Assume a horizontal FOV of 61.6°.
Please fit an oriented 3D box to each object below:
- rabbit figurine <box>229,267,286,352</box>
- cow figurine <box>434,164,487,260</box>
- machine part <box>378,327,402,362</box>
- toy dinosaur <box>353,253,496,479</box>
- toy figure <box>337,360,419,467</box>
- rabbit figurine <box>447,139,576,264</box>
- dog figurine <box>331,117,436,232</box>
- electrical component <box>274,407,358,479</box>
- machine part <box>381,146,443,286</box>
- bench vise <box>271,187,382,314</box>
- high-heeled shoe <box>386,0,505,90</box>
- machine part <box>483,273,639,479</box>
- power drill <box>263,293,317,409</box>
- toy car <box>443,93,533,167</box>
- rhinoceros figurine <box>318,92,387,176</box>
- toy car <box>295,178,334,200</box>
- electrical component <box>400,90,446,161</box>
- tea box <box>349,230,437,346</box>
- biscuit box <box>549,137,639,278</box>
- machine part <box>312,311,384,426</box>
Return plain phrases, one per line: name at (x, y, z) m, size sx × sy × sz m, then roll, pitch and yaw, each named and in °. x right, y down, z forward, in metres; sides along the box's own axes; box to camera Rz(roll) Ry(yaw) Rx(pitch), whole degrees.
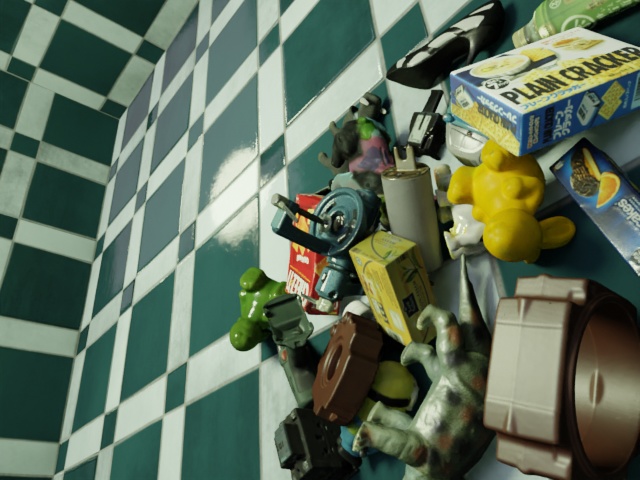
rabbit figurine at (-0.149, 0.168, 1.176) m, size 0.170 × 0.121 × 0.159 m, roll -59°, pitch -3°, yaw -31°
cow figurine at (0.231, -0.056, 0.840) m, size 0.098 × 0.068 × 0.167 m, roll -13°, pitch 60°, yaw 14°
machine part at (0.095, 0.199, 0.928) m, size 0.084 × 0.039 × 0.138 m, roll 31°, pitch 97°, yaw 51°
toy dinosaur at (0.179, 0.226, 0.726) m, size 0.192 × 0.131 × 0.404 m, roll 29°, pitch 83°, yaw 13°
toy figure at (0.087, 0.274, 0.853) m, size 0.180 × 0.089 × 0.082 m, roll -55°, pitch 42°, yaw 15°
rabbit figurine at (0.255, -0.030, 0.724) m, size 0.122 × 0.162 × 0.173 m, roll -38°, pitch 23°, yaw 36°
dog figurine at (0.118, -0.118, 0.983) m, size 0.219 × 0.108 × 0.191 m, roll 34°, pitch 129°, yaw 54°
electrical component at (-0.013, 0.350, 0.912) m, size 0.058 × 0.134 × 0.115 m, roll -53°, pitch 40°, yaw 24°
machine part at (0.148, -0.033, 0.856) m, size 0.079 × 0.079 × 0.242 m, roll 29°, pitch 138°, yaw 56°
bench vise at (0.004, 0.000, 0.872) m, size 0.129 × 0.240 × 0.223 m, roll 33°, pitch 95°, yaw 49°
high-heeled shoe at (0.227, -0.369, 1.012) m, size 0.249 × 0.086 × 0.145 m, roll 17°, pitch 83°, yaw 52°
machine part at (0.268, 0.148, 0.569) m, size 0.087 × 0.201 × 0.201 m, roll -5°, pitch 68°, yaw 51°
power drill at (-0.055, 0.195, 1.023) m, size 0.207 × 0.086 × 0.232 m, roll 90°, pitch 160°, yaw -44°
toy car at (0.254, -0.160, 0.836) m, size 0.103 × 0.109 × 0.162 m, roll -56°, pitch 45°, yaw 11°
rhinoceros figurine at (0.071, -0.223, 1.151) m, size 0.112 × 0.073 × 0.190 m, roll 33°, pitch 100°, yaw 57°
toy car at (0.006, -0.076, 1.178) m, size 0.202 × 0.056 × 0.073 m, roll -21°, pitch 63°, yaw 44°
electrical component at (0.203, -0.211, 0.985) m, size 0.075 × 0.047 × 0.119 m, roll 20°, pitch 89°, yaw 56°
tea box at (0.121, 0.078, 0.840) m, size 0.068 × 0.169 × 0.098 m, roll -32°, pitch 30°, yaw -21°
biscuit box at (0.367, -0.038, 0.657) m, size 0.063 × 0.059 × 0.203 m, roll -47°, pitch 40°, yaw 29°
machine part at (0.040, 0.205, 0.869) m, size 0.179 × 0.056 × 0.179 m, roll -157°, pitch 90°, yaw -81°
